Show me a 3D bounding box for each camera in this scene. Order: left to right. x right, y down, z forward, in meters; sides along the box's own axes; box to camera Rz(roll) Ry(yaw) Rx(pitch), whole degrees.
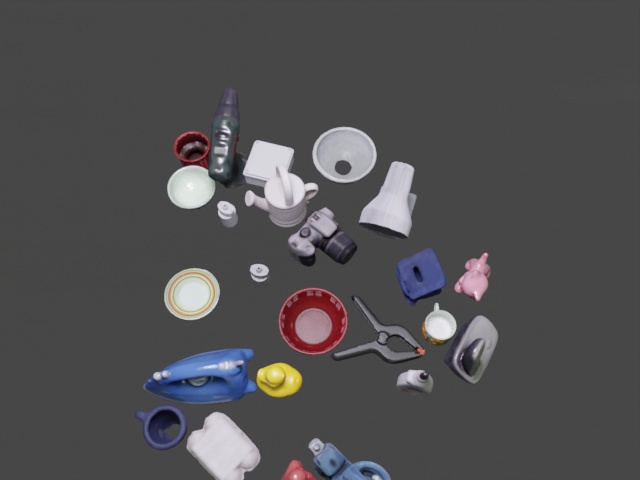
[{"bbox_3d":[0.013,0.005,1.402,0.136,0.101,0.143,39,72,15],"label":"camera"}]

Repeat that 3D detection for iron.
[{"bbox_3d":[-0.273,0.296,1.252,0.258,0.141,0.118,-8,67,-4],"label":"iron"}]

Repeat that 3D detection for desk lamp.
[{"bbox_3d":[0.171,-0.080,1.379,0.118,0.213,0.203,17,68,7],"label":"desk lamp"}]

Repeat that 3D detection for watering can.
[{"bbox_3d":[-0.092,-0.111,1.400,0.173,0.194,0.100,-35,71,-14],"label":"watering can"}]

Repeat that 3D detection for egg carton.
[{"bbox_3d":[-0.205,0.449,1.226,0.150,0.069,0.107,39,72,15],"label":"egg carton"}]

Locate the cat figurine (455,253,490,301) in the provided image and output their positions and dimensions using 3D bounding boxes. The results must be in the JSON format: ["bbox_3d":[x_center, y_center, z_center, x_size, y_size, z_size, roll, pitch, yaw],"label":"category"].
[{"bbox_3d":[0.371,0.089,1.361,0.067,0.118,0.128,25,69,10],"label":"cat figurine"}]

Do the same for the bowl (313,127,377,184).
[{"bbox_3d":[0.064,-0.210,1.510,0.167,0.075,0.167,0,67,0],"label":"bowl"}]

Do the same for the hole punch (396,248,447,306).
[{"bbox_3d":[0.240,0.089,1.374,0.101,0.091,0.108,-17,68,-7],"label":"hole punch"}]

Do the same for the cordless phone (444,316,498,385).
[{"bbox_3d":[0.351,0.230,1.263,0.094,0.185,0.148,26,69,11],"label":"cordless phone"}]

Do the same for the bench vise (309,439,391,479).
[{"bbox_3d":[0.055,0.485,1.131,0.207,0.220,0.121,23,68,9],"label":"bench vise"}]

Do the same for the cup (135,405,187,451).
[{"bbox_3d":[-0.336,0.401,1.232,0.117,0.095,0.092,21,68,9],"label":"cup"}]

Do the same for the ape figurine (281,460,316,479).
[{"bbox_3d":[-0.046,0.499,1.194,0.076,0.092,0.078,-11,67,-5],"label":"ape figurine"}]

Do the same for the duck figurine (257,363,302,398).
[{"bbox_3d":[-0.092,0.309,1.279,0.104,0.086,0.077,8,67,3],"label":"duck figurine"}]

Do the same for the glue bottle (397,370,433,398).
[{"bbox_3d":[0.213,0.304,1.236,0.078,0.173,0.037,13,67,5],"label":"glue bottle"}]

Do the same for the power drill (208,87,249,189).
[{"bbox_3d":[-0.231,-0.234,1.444,0.075,0.208,0.229,4,67,2],"label":"power drill"}]
